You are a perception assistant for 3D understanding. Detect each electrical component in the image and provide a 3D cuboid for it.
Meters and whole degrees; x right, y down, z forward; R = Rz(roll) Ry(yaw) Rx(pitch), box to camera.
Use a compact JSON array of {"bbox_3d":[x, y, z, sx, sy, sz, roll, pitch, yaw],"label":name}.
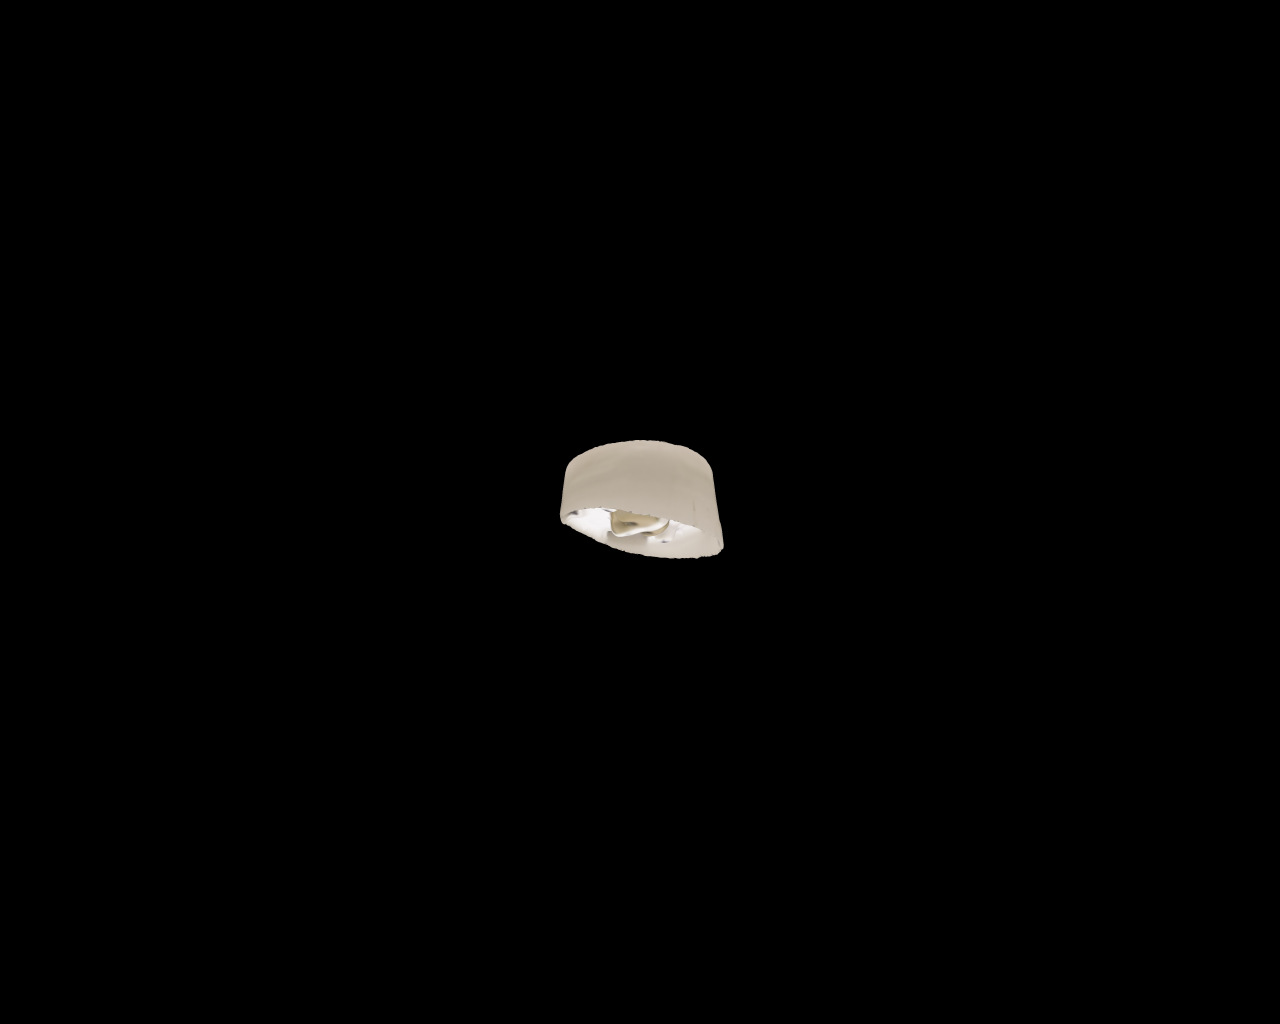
[{"bbox_3d":[0.001,-0.003,0.650,0.099,0.064,0.099,0,-23,0],"label":"electrical component"}]
